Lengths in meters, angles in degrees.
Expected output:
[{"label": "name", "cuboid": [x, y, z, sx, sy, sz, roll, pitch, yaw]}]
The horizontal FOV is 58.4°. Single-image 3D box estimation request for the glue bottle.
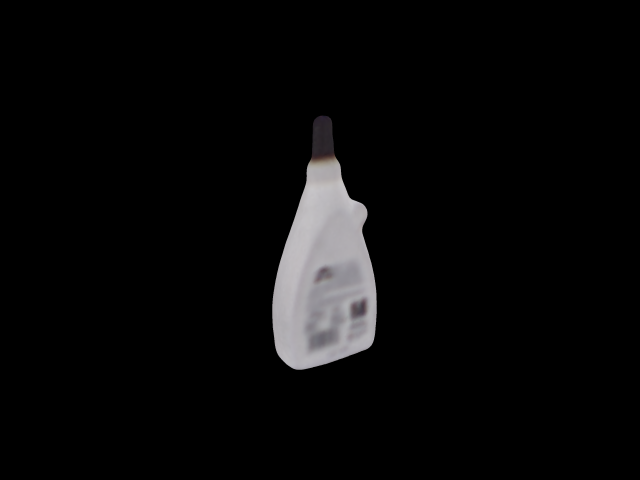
[{"label": "glue bottle", "cuboid": [0.004, 0.001, 0.400, 0.078, 0.173, 0.037, -11, 21, -30]}]
